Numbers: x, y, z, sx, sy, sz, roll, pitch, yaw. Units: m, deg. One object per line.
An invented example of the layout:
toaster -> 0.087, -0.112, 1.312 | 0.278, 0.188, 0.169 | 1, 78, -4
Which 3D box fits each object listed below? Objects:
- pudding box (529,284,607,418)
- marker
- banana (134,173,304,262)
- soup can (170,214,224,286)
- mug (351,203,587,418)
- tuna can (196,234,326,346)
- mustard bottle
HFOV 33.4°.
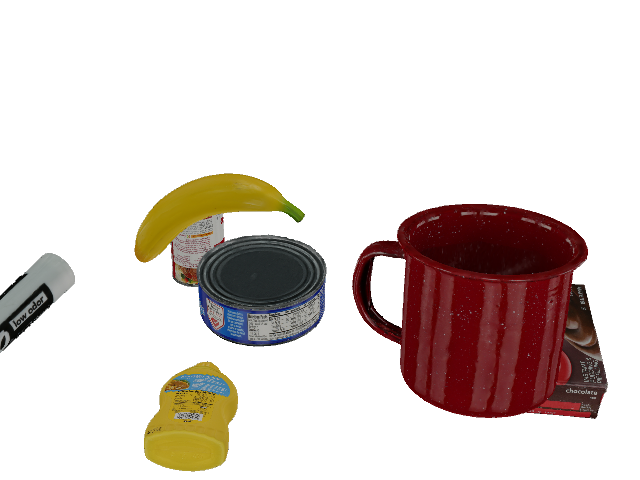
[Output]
pudding box -> 0.153, 0.076, 0.780 | 0.090, 0.039, 0.113 | 5, 36, -1
marker -> -0.148, 0.048, 0.443 | 0.020, 0.020, 0.121 | 0, 36, 39
banana -> -0.114, -0.025, 1.026 | 0.198, 0.069, 0.037 | -13, 18, 30
soup can -> -0.152, -0.003, 1.310 | 0.068, 0.102, 0.068 | -1, 26, 0
mug -> 0.071, 0.034, 0.544 | 0.117, 0.081, 0.093 | 10, 25, 18
tuna can -> -0.039, 0.033, 0.711 | 0.086, 0.034, 0.086 | 0, 33, 0
mustard bottle -> -0.151, 0.203, 1.303 | 0.096, 0.058, 0.191 | 2, 24, 2
